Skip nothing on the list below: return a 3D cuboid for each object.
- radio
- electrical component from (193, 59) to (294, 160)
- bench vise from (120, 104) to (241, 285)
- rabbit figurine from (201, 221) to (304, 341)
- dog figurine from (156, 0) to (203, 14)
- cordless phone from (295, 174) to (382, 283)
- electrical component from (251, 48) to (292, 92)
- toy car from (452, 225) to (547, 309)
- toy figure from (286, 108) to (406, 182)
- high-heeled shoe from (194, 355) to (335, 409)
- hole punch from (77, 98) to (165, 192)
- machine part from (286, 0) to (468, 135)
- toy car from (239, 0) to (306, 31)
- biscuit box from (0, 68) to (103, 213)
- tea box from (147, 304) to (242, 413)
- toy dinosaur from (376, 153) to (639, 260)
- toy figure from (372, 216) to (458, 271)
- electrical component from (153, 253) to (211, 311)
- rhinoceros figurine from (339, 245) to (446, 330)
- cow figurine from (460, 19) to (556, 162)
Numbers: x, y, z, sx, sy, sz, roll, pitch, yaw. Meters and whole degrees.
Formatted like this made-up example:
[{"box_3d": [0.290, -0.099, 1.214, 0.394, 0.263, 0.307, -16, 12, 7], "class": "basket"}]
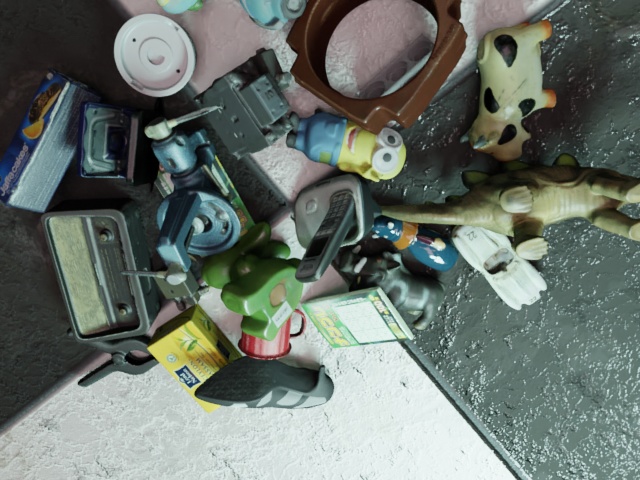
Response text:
[{"box_3d": [-0.348, 0.048, 0.871, 0.131, 0.073, 0.229, -5, 112, 1], "class": "radio"}, {"box_3d": [-0.104, -0.183, 0.758, 0.058, 0.134, 0.114, -47, 111, -31], "class": "electrical component"}, {"box_3d": [-0.183, -0.046, 0.742, 0.129, 0.241, 0.223, -4, 131, 7], "class": "bench vise"}, {"box_3d": [-0.115, 0.048, 0.841, 0.159, 0.170, 0.121, -55, 141, -17], "class": "rabbit figurine"}, {"box_3d": [-0.144, -0.417, 0.681, 0.219, 0.108, 0.191, -25, 109, 5], "class": "dog figurine"}, {"box_3d": [-0.002, -0.003, 0.788, 0.147, 0.184, 0.088, -11, 128, 46], "class": "cordless phone"}, {"box_3d": [-0.072, -0.240, 0.760, 0.021, 0.094, 0.063, -32, 113, -21], "class": "electrical component"}, {"box_3d": [0.300, 0.038, 0.895, 0.073, 0.056, 0.201, -42, 106, 13], "class": "toy car"}, {"box_3d": [0.041, -0.144, 0.805, 0.180, 0.089, 0.082, 13, 108, 2], "class": "toy figure"}, {"box_3d": [-0.091, 0.263, 0.932, 0.249, 0.086, 0.145, -4, 142, -15], "class": "high-heeled shoe"}, {"box_3d": [-0.284, -0.139, 0.775, 0.092, 0.116, 0.142, 7, 101, 4], "class": "hole punch"}, {"box_3d": [0.074, -0.259, 0.712, 0.201, 0.087, 0.201, 38, 98, 16], "class": "machine part"}, {"box_3d": [-0.061, -0.362, 0.688, 0.103, 0.109, 0.161, 16, 110, -45], "class": "toy car"}, {"box_3d": [-0.397, -0.139, 0.775, 0.059, 0.062, 0.202, 35, 98, 28], "class": "biscuit box"}, {"box_3d": [-0.206, 0.208, 0.941, 0.098, 0.068, 0.169, -34, 109, 10], "class": "tea box"}, {"box_3d": [0.289, -0.055, 0.781, 0.472, 0.199, 0.104, -2, 111, 6], "class": "toy dinosaur"}, {"box_3d": [0.152, -0.001, 0.874, 0.154, 0.058, 0.064, 29, 125, -14], "class": "toy figure"}, {"box_3d": [-0.230, 0.066, 0.900, 0.078, 0.045, 0.102, -17, 111, 35], "class": "electrical component"}, {"box_3d": [0.118, 0.075, 0.895, 0.190, 0.073, 0.112, 21, 111, -10], "class": "rhinoceros figurine"}, {"box_3d": [0.269, -0.207, 0.785, 0.127, 0.086, 0.194, -14, 114, -3], "class": "cow figurine"}]
